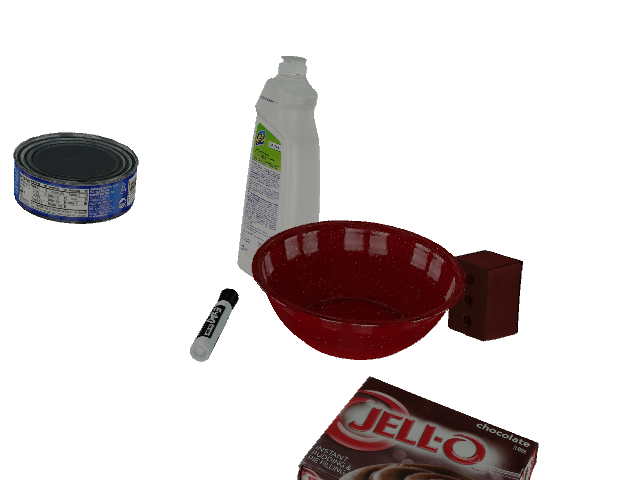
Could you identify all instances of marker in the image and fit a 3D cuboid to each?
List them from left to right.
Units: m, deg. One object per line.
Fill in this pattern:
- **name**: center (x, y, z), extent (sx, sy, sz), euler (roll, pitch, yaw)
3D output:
- **marker**: center (-0.099, 0.077, 1.014), extent (0.020, 0.020, 0.121), euler (0, 23, 10)

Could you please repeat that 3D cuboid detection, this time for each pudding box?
- **pudding box**: center (0.056, 0.132, 0.609), extent (0.114, 0.039, 0.089), euler (21, 36, 20)

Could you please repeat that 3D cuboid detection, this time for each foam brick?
- **foam brick**: center (0.164, 0.055, 1.069), extent (0.051, 0.078, 0.053), euler (-12, 20, -37)

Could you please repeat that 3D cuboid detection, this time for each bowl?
- **bowl**: center (0.027, 0.043, 0.815), extent (0.162, 0.055, 0.162), euler (3, 28, -2)

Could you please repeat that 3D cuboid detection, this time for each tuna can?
- **tuna can**: center (-0.173, -0.045, 0.755), extent (0.086, 0.034, 0.086), euler (7, 27, -4)

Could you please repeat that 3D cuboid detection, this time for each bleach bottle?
- **bleach bottle**: center (-0.038, -0.078, 1.195), extent (0.067, 0.251, 0.103), euler (-9, 24, -40)
